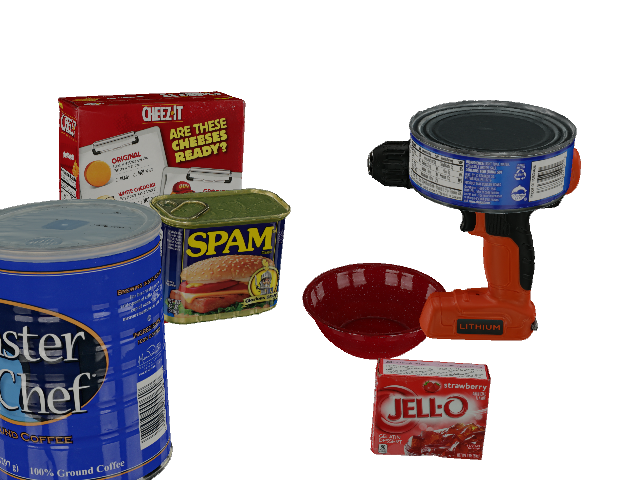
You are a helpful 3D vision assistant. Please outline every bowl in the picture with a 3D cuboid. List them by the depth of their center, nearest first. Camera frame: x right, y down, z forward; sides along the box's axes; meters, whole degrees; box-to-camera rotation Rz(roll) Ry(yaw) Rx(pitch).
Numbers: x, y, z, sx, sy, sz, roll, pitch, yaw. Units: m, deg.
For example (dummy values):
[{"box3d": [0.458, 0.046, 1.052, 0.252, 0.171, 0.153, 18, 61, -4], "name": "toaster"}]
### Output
[{"box3d": [0.061, 0.085, 1.190, 0.162, 0.055, 0.162, 0, 27, 0], "name": "bowl"}]

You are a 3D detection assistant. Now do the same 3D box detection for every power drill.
[{"box3d": [0.131, -0.003, 0.955, 0.184, 0.188, 0.057, 2, 26, 2], "name": "power drill"}]

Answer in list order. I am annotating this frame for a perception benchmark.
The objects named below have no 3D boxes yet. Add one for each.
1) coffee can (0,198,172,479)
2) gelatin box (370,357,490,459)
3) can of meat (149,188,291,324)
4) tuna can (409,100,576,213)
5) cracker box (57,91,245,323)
[{"box3d": [-0.136, 0.057, 0.589, 0.103, 0.140, 0.103, -1, 16, 0], "name": "coffee can"}, {"box3d": [0.086, 0.133, 0.841, 0.089, 0.073, 0.030, 3, 22, 2], "name": "gelatin box"}, {"box3d": [-0.078, 0.012, 0.803, 0.101, 0.084, 0.057, -5, 25, -27], "name": "can of meat"}, {"box3d": [0.089, -0.045, 0.559, 0.086, 0.034, 0.086, 0, 25, 0], "name": "tuna can"}, {"box3d": [-0.160, -0.030, 1.009, 0.163, 0.214, 0.072, -7, 18, -30], "name": "cracker box"}]
